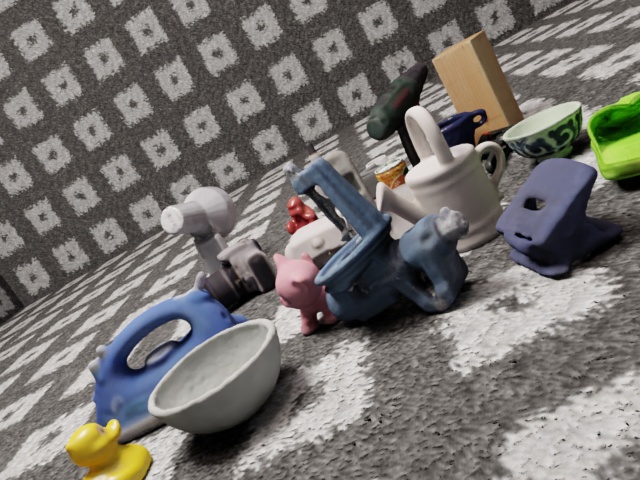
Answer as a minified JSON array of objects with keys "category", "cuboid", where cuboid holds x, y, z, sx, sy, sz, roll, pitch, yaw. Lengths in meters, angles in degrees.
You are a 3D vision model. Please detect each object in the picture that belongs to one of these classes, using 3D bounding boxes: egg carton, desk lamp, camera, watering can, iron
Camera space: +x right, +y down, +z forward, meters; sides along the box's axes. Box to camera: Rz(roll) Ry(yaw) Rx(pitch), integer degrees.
[{"category":"egg carton","cuboid":[0.009,0.004,1.012,0.150,0.069,0.107,-26,15,15]},{"category":"desk lamp","cuboid":[-0.239,0.002,1.216,0.117,0.214,0.203,-24,15,21]},{"category":"camera","cuboid":[-0.165,0.064,1.086,0.137,0.101,0.143,-34,15,-14]},{"category":"watering can","cuboid":[0.158,-0.084,0.760,0.173,0.194,0.100,-35,15,-19]},{"category":"iron","cuboid":[-0.222,0.161,0.782,0.258,0.141,0.118,-32,14,-8]}]

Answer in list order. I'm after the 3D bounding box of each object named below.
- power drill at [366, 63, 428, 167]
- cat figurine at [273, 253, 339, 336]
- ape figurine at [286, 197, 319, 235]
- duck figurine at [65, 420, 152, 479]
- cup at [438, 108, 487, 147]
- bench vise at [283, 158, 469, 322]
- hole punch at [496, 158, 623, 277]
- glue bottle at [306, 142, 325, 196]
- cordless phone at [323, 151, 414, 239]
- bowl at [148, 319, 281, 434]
[{"category":"power drill","cuboid":[0.195,-0.237,1.187,0.075,0.208,0.230,-13,22,48]},{"category":"cat figurine","cuboid":[-0.019,0.059,0.777,0.067,0.118,0.128,-25,15,18]},{"category":"ape figurine","cuboid":[-0.042,-0.052,1.258,0.077,0.092,0.076,-14,21,47]},{"category":"duck figurine","cuboid":[-0.251,0.251,0.644,0.077,0.086,0.105,-19,18,37]},{"category":"cup","cuboid":[0.276,-0.191,1.100,0.117,0.095,0.092,-24,15,21]},{"category":"bench vise","cuboid":[0.062,-0.017,0.667,0.207,0.220,0.121,-25,15,20]},{"category":"hole punch","cuboid":[0.242,-0.026,0.606,0.101,0.091,0.108,-31,14,-3]},{"category":"glue bottle","cuboid":[0.013,-0.143,1.300,0.078,0.173,0.037,-25,15,19]},{"category":"cordless phone","cuboid":[0.090,-0.063,0.842,0.148,0.185,0.094,-33,15,-12]},{"category":"bowl","cuboid":[-0.107,0.169,0.664,0.167,0.075,0.167,-28,14,8]}]
